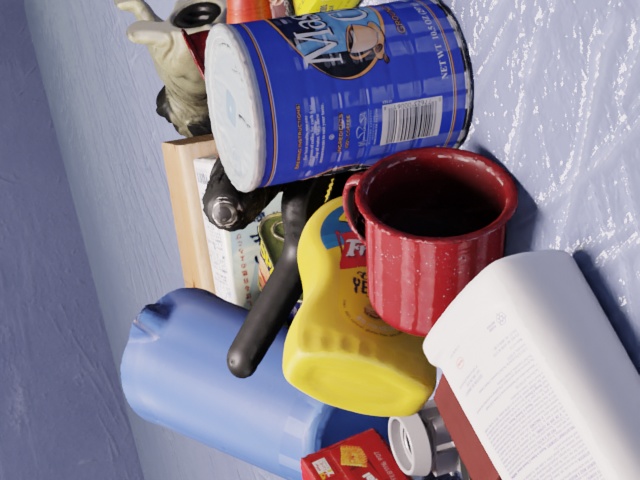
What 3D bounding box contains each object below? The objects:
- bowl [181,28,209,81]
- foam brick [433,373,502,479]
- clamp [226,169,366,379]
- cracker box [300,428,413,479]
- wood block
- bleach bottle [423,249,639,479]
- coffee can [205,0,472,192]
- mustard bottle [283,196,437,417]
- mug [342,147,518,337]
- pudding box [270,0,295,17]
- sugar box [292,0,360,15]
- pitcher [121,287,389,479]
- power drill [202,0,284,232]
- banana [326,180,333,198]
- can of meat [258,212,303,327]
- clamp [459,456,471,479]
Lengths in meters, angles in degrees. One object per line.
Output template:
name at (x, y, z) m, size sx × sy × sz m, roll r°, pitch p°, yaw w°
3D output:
bowl at (-0.062, -0.127, 0.949) m, size 0.162 × 0.055 × 0.162 m, roll 61°, pitch -179°, yaw -2°
foam brick at (0.110, 0.106, 0.632) m, size 0.051 × 0.053 × 0.078 m, roll 100°, pitch 153°, yaw -50°
clamp at (-0.005, 0.001, 0.803) m, size 0.036 × 0.164 × 0.210 m, roll 23°, pitch 120°, yaw 31°
cracker box at (0.061, 0.272, 0.795) m, size 0.164 × 0.072 × 0.214 m, roll 50°, pitch 155°, yaw 48°
wood block at (-0.103, -0.009, 1.146) m, size 0.091 × 0.090 × 0.206 m, roll -159°, pitch 59°, yaw -68°
bleach bottle at (0.141, 0.132, 0.529) m, size 0.251 × 0.068 × 0.103 m, roll 66°, pitch 148°, yaw 28°
coffee can at (0.009, -0.092, 0.667) m, size 0.103 × 0.140 × 0.103 m, roll 168°, pitch 90°, yaw -72°
mustard bottle at (0.031, 0.024, 0.726) m, size 0.058 × 0.096 × 0.191 m, roll 116°, pitch 166°, yaw -44°
mug at (0.059, -0.001, 0.642) m, size 0.117 × 0.093 × 0.081 m, roll 27°, pitch 138°, yaw 32°
pudding box at (-0.025, -0.186, 0.877) m, size 0.090 × 0.039 × 0.113 m, roll 98°, pitch 155°, yaw -48°
sugar box at (-0.006, -0.255, 0.768) m, size 0.093 × 0.048 × 0.176 m, roll 149°, pitch 108°, yaw -72°
pitcher at (-0.046, 0.136, 0.924) m, size 0.243 × 0.148 × 0.145 m, roll 16°, pitch 108°, yaw 44°
power drill at (-0.056, -0.115, 0.766) m, size 0.184 × 0.057 × 0.188 m, roll -73°, pitch -18°, yaw -66°
banana at (0.005, -0.071, 0.832) m, size 0.069 × 0.037 × 0.198 m, roll -59°, pitch -24°, yaw -62°
can of meat at (-0.021, 0.037, 0.981) m, size 0.084 × 0.057 × 0.102 m, roll 97°, pitch 155°, yaw -51°
clamp at (0.123, 0.187, 0.662) m, size 0.120 × 0.039 × 0.171 m, roll 163°, pitch 91°, yaw -73°
